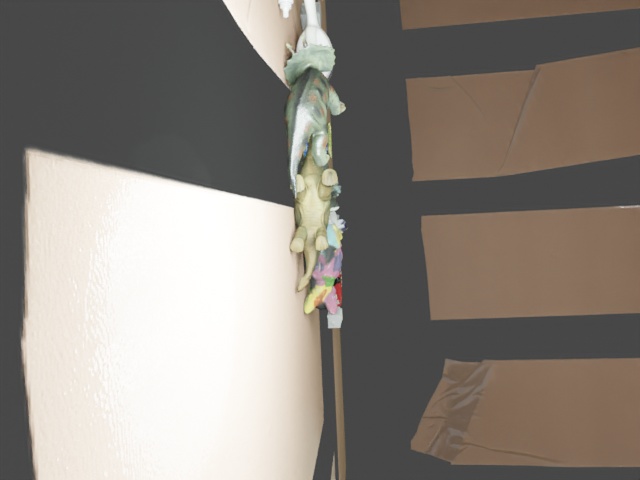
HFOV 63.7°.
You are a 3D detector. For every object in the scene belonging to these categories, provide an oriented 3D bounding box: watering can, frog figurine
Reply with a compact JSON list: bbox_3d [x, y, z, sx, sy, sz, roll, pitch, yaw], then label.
[{"bbox_3d":[-0.017,-0.563,1.452,0.227,0.104,0.343,-80,167,-73],"label":"watering can"},{"bbox_3d":[0.005,-0.084,1.670,0.158,0.121,0.140,49,25,-12],"label":"frog figurine"}]
